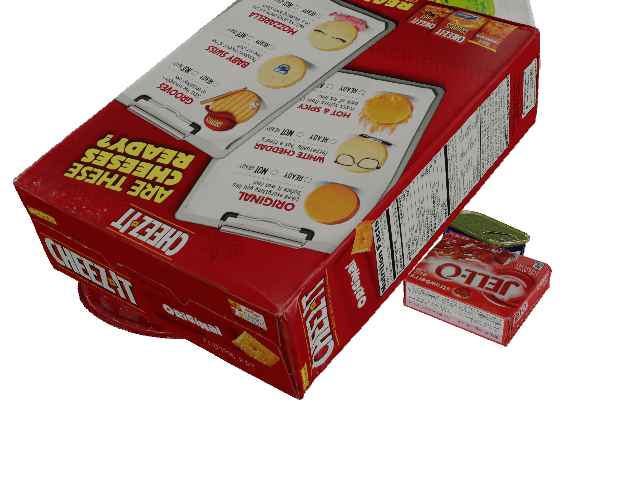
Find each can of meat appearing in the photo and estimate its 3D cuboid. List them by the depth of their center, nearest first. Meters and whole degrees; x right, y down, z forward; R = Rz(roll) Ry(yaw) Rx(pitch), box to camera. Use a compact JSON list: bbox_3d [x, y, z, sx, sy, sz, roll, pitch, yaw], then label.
[{"bbox_3d":[0.178,0.022,1.191,0.057,0.084,0.102,-8,24,-36],"label":"can of meat"}]

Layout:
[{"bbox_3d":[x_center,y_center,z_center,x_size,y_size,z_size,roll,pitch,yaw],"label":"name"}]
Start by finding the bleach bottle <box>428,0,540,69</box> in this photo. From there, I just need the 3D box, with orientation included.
[{"bbox_3d":[0.030,-0.149,0.794,0.251,0.102,0.068,-11,-31,12],"label":"bleach bottle"}]

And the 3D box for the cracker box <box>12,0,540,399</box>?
[{"bbox_3d":[-0.014,-0.044,0.532,0.164,0.072,0.213,24,55,30],"label":"cracker box"}]

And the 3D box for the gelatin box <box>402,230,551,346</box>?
[{"bbox_3d":[0.118,0.034,0.803,0.089,0.030,0.073,21,43,27],"label":"gelatin box"}]

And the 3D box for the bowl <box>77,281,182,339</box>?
[{"bbox_3d":[-0.091,0.006,0.757,0.162,0.055,0.162,2,26,-1],"label":"bowl"}]
